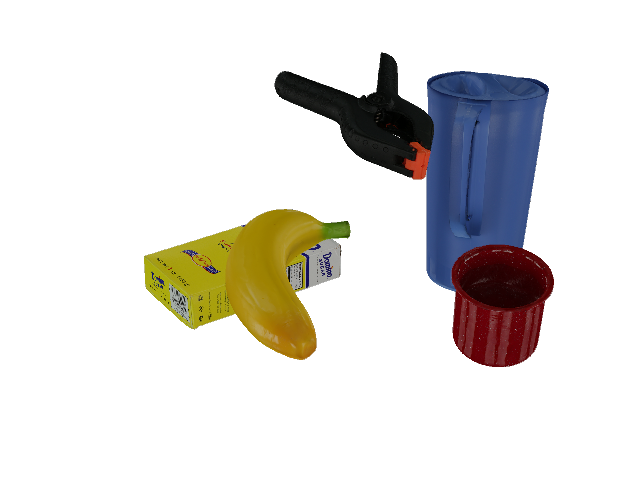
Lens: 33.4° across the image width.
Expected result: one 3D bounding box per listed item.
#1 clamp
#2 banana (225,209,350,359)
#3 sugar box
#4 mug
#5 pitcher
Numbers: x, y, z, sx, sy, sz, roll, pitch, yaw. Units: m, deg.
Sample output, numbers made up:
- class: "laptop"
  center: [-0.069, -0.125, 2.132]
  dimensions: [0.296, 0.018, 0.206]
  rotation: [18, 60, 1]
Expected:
- class: "clamp"
  center: [0.035, -0.109, 0.921]
  dimensions: [0.120, 0.039, 0.171]
  rotation: [-13, 40, -13]
- class: "banana"
  center: [-0.025, 0.017, 0.660]
  dimensions: [0.070, 0.037, 0.197]
  rotation: [-1, 22, 9]
- class: "sugar box"
  center: [-0.076, 0.025, 1.060]
  dimensions: [0.175, 0.048, 0.093]
  rotation: [-21, 37, -30]
- class: "mug"
  center: [0.163, 0.056, 1.005]
  dimensions: [0.093, 0.081, 0.117]
  rotation: [-11, 40, -11]
- class: "pitcher"
  center: [0.177, -0.062, 1.209]
  dimensions: [0.149, 0.243, 0.145]
  rotation: [-9, 24, -23]
